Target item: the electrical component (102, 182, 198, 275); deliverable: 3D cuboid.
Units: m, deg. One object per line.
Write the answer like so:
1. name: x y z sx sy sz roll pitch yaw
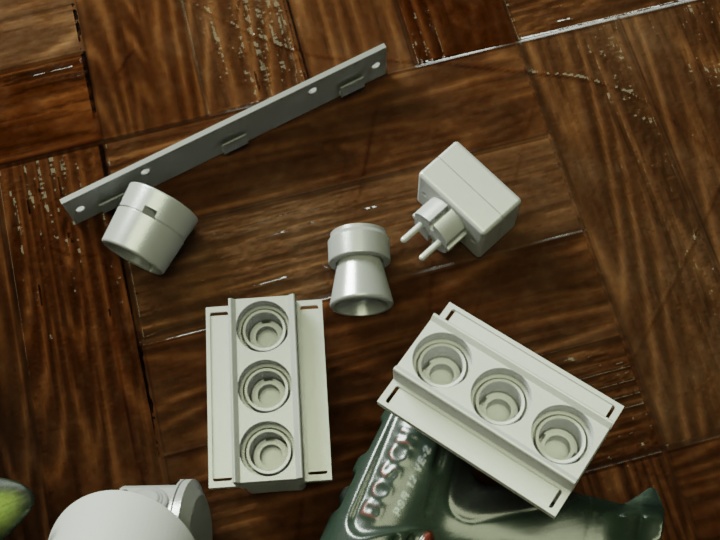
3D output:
1. electrical component: -0.152 -0.029 0.770 0.055 0.055 0.047 25 76 10

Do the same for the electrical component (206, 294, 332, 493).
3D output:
1. electrical component: -0.061 0.085 0.720 0.079 0.063 0.121 -4 70 0

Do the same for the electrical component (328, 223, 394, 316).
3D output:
1. electrical component: 0.000 0.000 0.760 0.045 0.045 0.055 -3 69 0

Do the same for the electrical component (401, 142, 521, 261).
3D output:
1. electrical component: 0.064 -0.038 0.771 0.077 0.047 0.066 -41 74 -13

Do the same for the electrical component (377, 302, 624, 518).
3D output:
1. electrical component: 0.083 0.086 0.646 0.121 0.063 0.078 31 69 17

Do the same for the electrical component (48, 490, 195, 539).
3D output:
1. electrical component: -0.140 0.184 0.623 0.099 0.064 0.099 0 106 -1

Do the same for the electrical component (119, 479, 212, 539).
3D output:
1. electrical component: -0.125 0.173 0.680 0.051 0.080 0.080 -2 69 6
